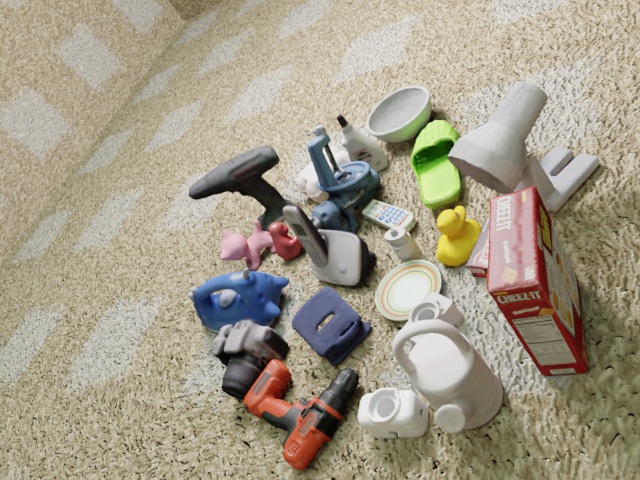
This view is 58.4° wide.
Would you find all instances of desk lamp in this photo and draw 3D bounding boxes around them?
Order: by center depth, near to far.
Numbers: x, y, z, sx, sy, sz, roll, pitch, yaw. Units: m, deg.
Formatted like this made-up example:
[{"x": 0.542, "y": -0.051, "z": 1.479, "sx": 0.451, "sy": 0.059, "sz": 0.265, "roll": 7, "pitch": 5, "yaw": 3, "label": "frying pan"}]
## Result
[{"x": 0.335, "y": -0.142, "z": 0.957, "sx": 0.203, "sy": 0.214, "sz": 0.117, "roll": -46, "pitch": 36, "yaw": -7, "label": "desk lamp"}]

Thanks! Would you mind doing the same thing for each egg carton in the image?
[{"x": 0.016, "y": -0.161, "z": 1.399, "sx": 0.150, "sy": 0.070, "sz": 0.107, "roll": -46, "pitch": 36, "yaw": -7, "label": "egg carton"}]

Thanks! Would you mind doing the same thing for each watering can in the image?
[{"x": 0.173, "y": 0.178, "z": 0.783, "sx": 0.101, "sy": 0.195, "sz": 0.172, "roll": -39, "pitch": 35, "yaw": 3, "label": "watering can"}]

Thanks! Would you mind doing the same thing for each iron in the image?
[{"x": -0.200, "y": 0.126, "z": 1.232, "sx": 0.257, "sy": 0.142, "sz": 0.118, "roll": -17, "pitch": 42, "yaw": 30, "label": "iron"}]

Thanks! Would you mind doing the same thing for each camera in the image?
[{"x": -0.156, "y": 0.232, "z": 1.114, "sx": 0.142, "sy": 0.101, "sz": 0.137, "roll": -9, "pitch": 47, "yaw": 37, "label": "camera"}]

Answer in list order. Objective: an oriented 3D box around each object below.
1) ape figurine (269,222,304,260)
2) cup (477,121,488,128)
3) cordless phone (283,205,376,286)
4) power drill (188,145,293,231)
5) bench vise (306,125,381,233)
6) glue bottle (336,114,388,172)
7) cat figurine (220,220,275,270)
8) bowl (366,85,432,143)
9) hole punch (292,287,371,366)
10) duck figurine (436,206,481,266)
[{"x": -0.080, "y": -0.004, "z": 1.302, "sx": 0.076, "sy": 0.092, "sz": 0.077, "roll": -44, "pitch": 35, "yaw": -4, "label": "ape figurine"}, {"x": 0.334, "y": -0.156, "z": 1.076, "sx": 0.091, "sy": 0.095, "sz": 0.118, "roll": -14, "pitch": 44, "yaw": 33, "label": "cup"}, {"x": 0.010, "y": 0.004, "z": 1.128, "sx": 0.147, "sy": 0.186, "sz": 0.094, "roll": 4, "pitch": 55, "yaw": 45, "label": "cordless phone"}, {"x": -0.175, "y": -0.118, "z": 1.411, "sx": 0.229, "sy": 0.209, "sz": 0.075, "roll": -38, "pitch": 35, "yaw": 4, "label": "power drill"}, {"x": 0.032, "y": -0.120, "z": 1.210, "sx": 0.121, "sy": 0.220, "sz": 0.207, "roll": -9, "pitch": 46, "yaw": 37, "label": "bench vise"}, {"x": 0.085, "y": -0.219, "z": 1.307, "sx": 0.078, "sy": 0.174, "sz": 0.037, "roll": -26, "pitch": 38, "yaw": 20, "label": "glue bottle"}, {"x": -0.178, "y": 0.009, "z": 1.357, "sx": 0.128, "sy": 0.118, "sz": 0.067, "roll": -44, "pitch": 35, "yaw": -3, "label": "cat figurine"}, {"x": 0.198, "y": -0.285, "z": 1.358, "sx": 0.167, "sy": 0.075, "sz": 0.167, "roll": -25, "pitch": 38, "yaw": 22, "label": "bowl"}, {"x": 0.020, "y": 0.154, "z": 1.041, "sx": 0.109, "sy": 0.091, "sz": 0.100, "roll": -45, "pitch": 35, "yaw": -6, "label": "hole punch"}, {"x": 0.237, "y": -0.013, "z": 1.021, "sx": 0.077, "sy": 0.086, "sz": 0.105, "roll": 17, "pitch": 64, "yaw": 50, "label": "duck figurine"}]
